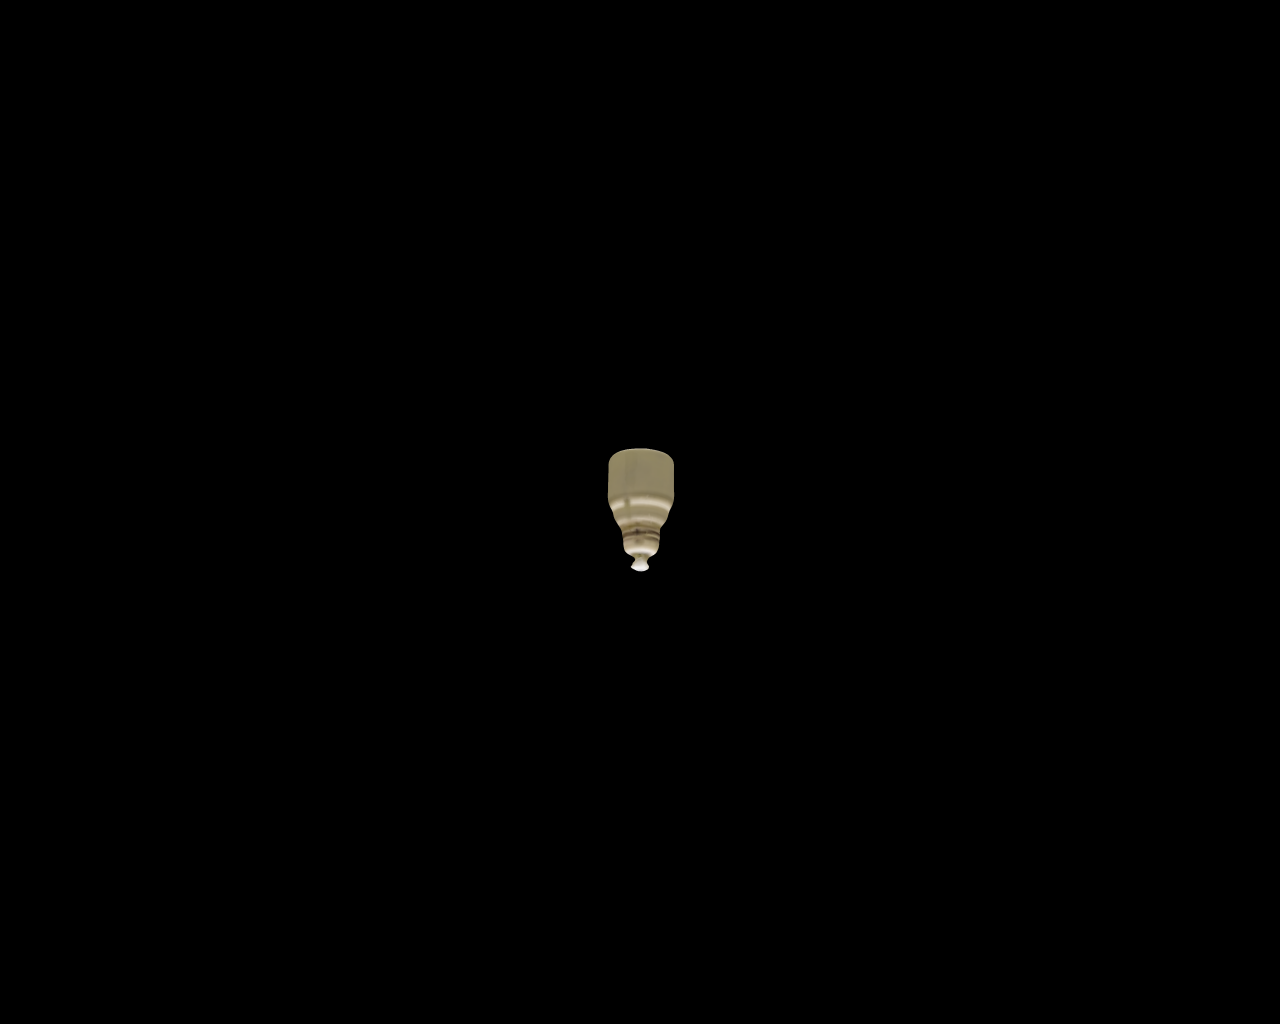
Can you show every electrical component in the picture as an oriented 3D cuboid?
[{"bbox_3d":[0.001,-0.003,0.650,0.040,0.078,0.040,0,-17,0],"label":"electrical component"}]
